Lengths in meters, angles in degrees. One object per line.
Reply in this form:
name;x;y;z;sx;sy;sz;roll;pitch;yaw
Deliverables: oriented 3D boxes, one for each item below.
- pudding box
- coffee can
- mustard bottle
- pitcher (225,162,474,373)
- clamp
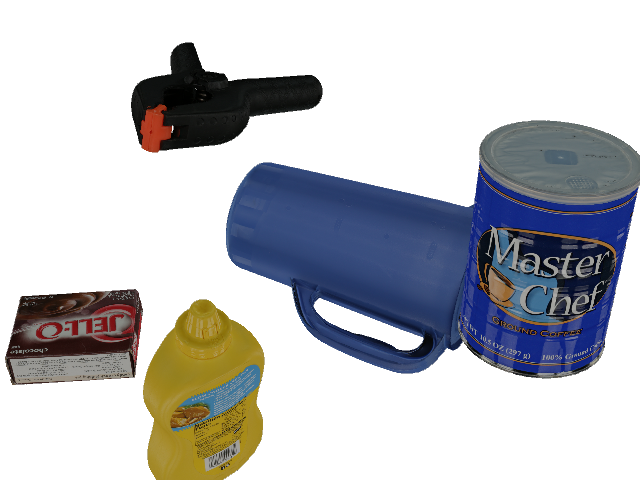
pudding box;-0.222;0.087;0.974;0.113;0.039;0.090;-5;33;-2
coffee can;0.149;0.005;0.709;0.103;0.140;0.103;2;32;-1
mustard bottle;-0.088;0.113;0.813;0.096;0.192;0.058;-25;54;-26
pitcher;0.034;0.015;1.004;0.243;0.145;0.149;17;21;18
clamp;-0.086;-0.103;0.744;0.120;0.039;0.171;16;24;24
